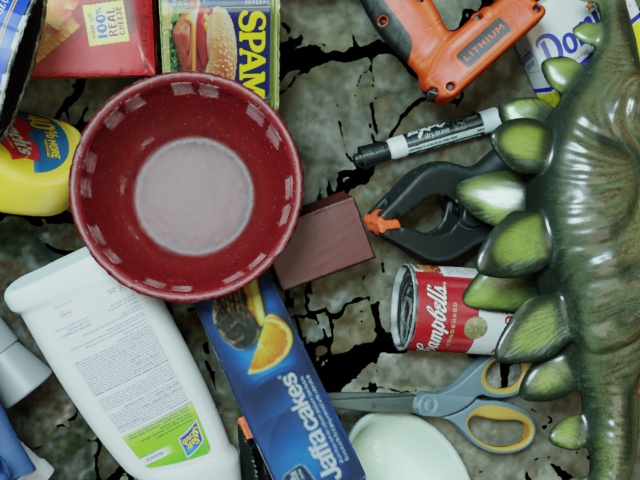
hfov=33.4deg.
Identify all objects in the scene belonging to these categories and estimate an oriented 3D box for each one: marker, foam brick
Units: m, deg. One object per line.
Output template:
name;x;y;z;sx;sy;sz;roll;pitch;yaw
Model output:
marker;0.084;-0.079;0.839;0.121;0.020;0.020;-17;99;-7
foam brick;-0.005;0.001;0.816;0.078;0.053;0.051;-20;100;-6

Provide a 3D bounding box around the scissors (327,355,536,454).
scissors;0.095;0.113;0.846;0.201;0.016;0.096;23;84;-24

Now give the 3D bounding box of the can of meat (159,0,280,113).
can of meat;-0.073;-0.143;0.773;0.084;0.057;0.102;-2;125;-7

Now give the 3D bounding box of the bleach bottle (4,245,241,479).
bleach bottle;-0.135;0.127;0.807;0.102;0.068;0.251;-25;102;-5

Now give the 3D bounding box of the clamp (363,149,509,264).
clamp;0.119;-0.016;0.833;0.171;0.039;0.120;-19;96;-18

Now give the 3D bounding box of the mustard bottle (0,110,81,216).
mustard bottle;-0.225;-0.058;0.746;0.191;0.096;0.058;7;123;-35

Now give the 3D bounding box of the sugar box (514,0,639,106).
sugar box;0.225;-0.116;0.844;0.093;0.048;0.176;-28;101;-5

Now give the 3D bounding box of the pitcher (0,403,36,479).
pitcher;-0.311;0.087;0.733;0.149;0.145;0.243;-25;88;-4

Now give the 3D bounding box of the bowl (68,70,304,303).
bowl;-0.092;-0.035;0.755;0.162;0.055;0.162;0;84;-1

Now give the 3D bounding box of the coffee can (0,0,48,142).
coffee can;-0.253;-0.130;0.663;0.140;0.103;0.103;17;94;-10

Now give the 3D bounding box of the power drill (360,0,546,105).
power drill;0.076;-0.209;0.787;0.184;0.057;0.187;-43;87;5

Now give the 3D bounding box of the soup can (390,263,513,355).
soup can;0.112;0.056;0.835;0.102;0.068;0.068;5;96;-11

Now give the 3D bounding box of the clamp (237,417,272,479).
clamp;-0.016;0.234;0.825;0.036;0.165;0.210;-19;78;-39

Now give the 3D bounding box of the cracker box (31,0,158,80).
cracker box;-0.223;-0.193;0.747;0.213;0.072;0.164;-2;96;-9
